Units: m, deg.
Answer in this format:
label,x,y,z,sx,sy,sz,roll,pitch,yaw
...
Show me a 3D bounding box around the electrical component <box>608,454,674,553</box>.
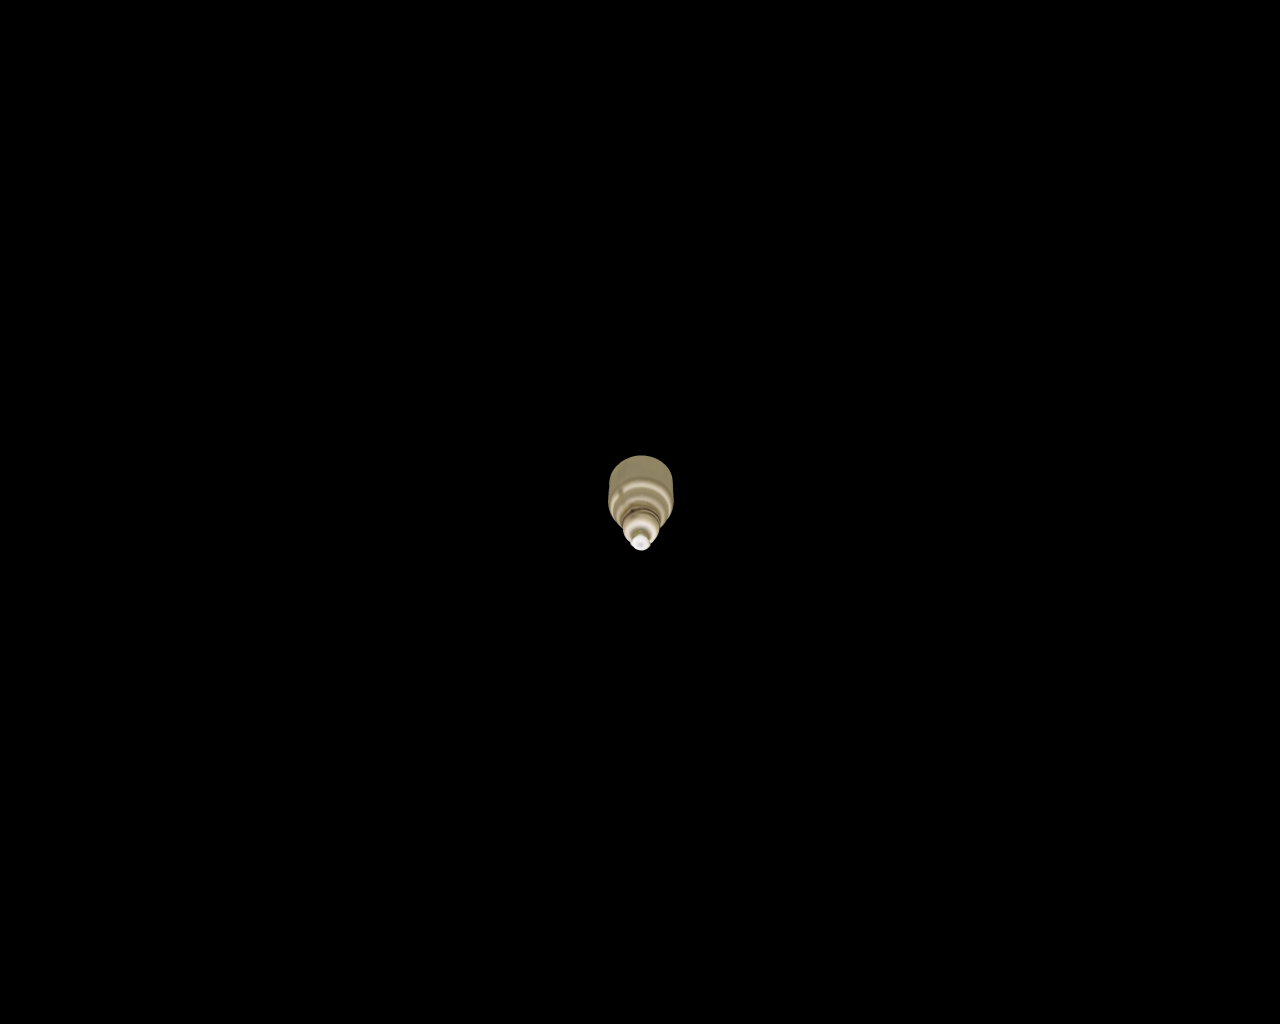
label,x,y,z,sx,sy,sz,roll,pitch,yaw
electrical component,0.001,-0.003,0.650,0.040,0.040,0.078,0,33,0
